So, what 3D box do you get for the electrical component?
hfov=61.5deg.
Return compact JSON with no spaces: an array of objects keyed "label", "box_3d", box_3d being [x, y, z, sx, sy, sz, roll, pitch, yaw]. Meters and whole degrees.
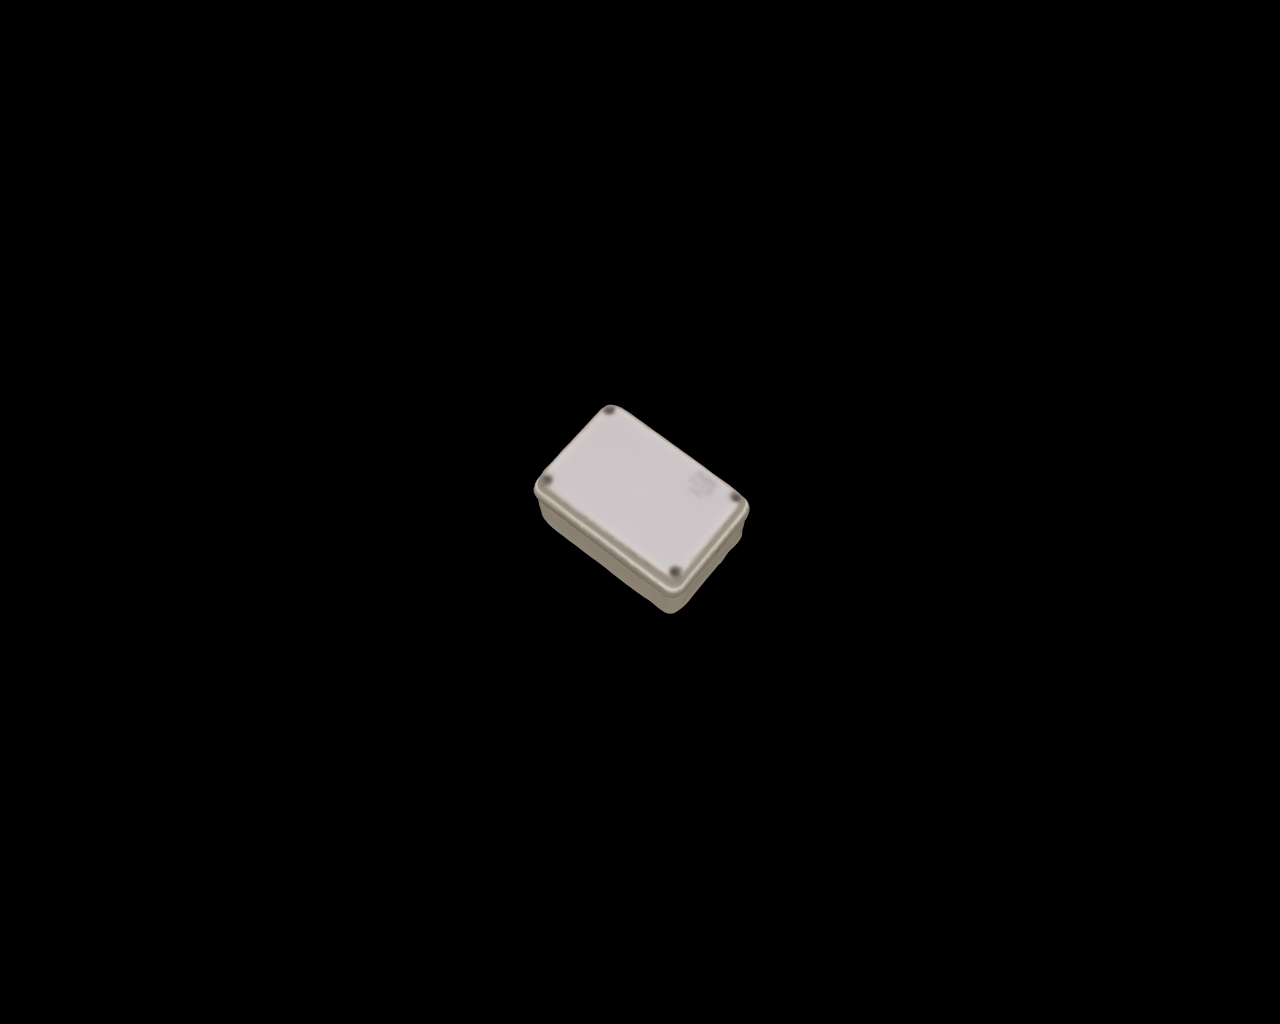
[{"label":"electrical component","box_3d":[0.001,-0.003,0.650,0.113,0.078,0.057,37,-19,15]}]
